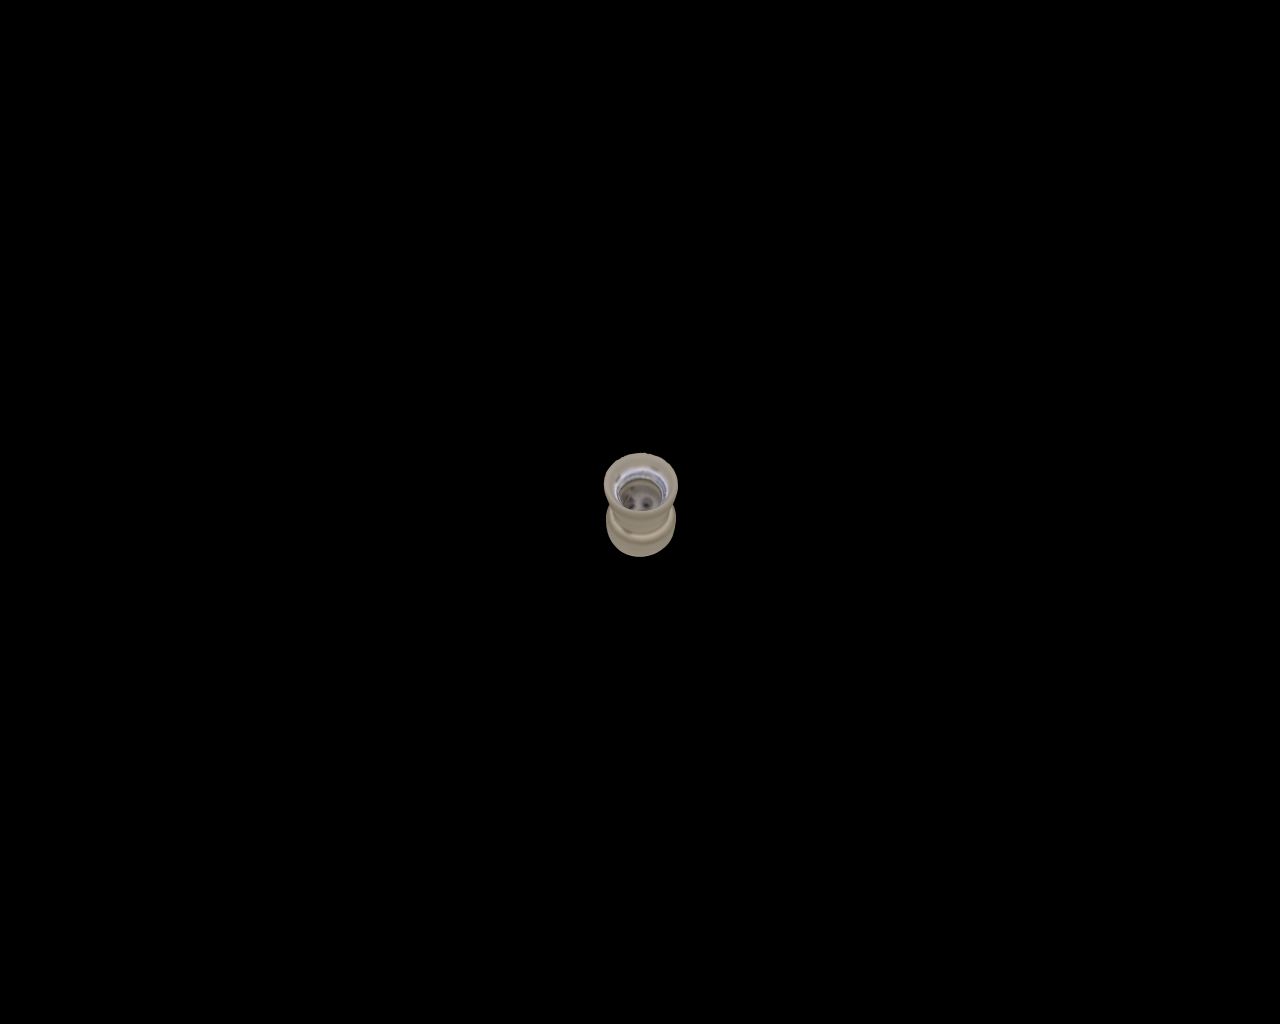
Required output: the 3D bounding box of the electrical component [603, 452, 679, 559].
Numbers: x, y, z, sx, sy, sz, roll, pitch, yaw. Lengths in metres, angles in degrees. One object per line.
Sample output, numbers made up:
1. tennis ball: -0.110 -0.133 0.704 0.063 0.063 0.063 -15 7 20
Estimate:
1. electrical component: 0.001 -0.003 0.650 0.045 0.045 0.055 0 -33 0
